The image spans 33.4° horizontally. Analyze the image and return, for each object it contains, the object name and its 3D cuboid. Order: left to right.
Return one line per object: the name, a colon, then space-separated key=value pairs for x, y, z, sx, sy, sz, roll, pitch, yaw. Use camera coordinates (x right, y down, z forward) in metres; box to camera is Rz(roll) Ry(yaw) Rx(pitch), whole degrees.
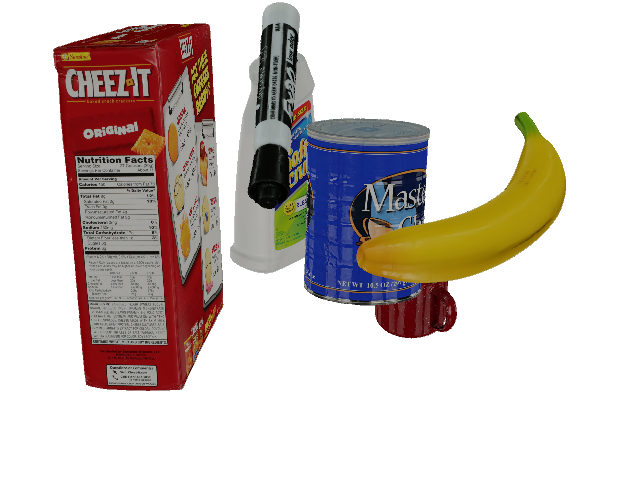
cracker box: x=-0.114 y=-0.029 z=0.706 sx=0.072 sy=0.214 sz=0.164 roll=-1 pitch=15 yaw=5
bleach bottle: x=-0.050 y=-0.098 z=1.138 sx=0.068 sy=0.251 sz=0.102 roll=21 pitch=32 yaw=36
marker: x=-0.021 y=-0.065 z=0.504 sx=0.020 sy=0.121 sz=0.020 roll=1 pitch=-36 yaw=1
coffee can: x=0.038 y=-0.027 z=0.906 sx=0.103 sy=0.140 sz=0.103 roll=1 pitch=15 yaw=-1
mug: x=0.110 y=0.060 z=1.194 sx=0.093 sy=0.081 sz=0.117 roll=-26 pitch=41 yaw=-30
banana: x=0.103 y=-0.016 z=0.669 sx=0.070 sy=0.037 sz=0.197 roll=32 pitch=46 yaw=23
